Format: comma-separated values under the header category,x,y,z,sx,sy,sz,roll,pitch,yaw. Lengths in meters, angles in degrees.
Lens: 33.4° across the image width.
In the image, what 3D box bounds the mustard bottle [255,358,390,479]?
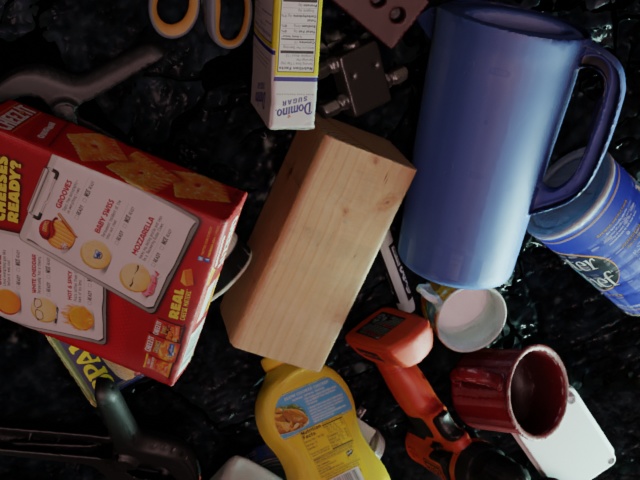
category,x,y,z,sx,sy,sz,roll,pitch,yaw
mustard bottle,-0.008,0.175,1.009,0.096,0.058,0.191,-19,79,-26

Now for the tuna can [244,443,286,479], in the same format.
category,x,y,z,sx,sy,sz,roll,pitch,yaw
tuna can,-0.045,0.247,1.078,0.086,0.034,0.086,-5,113,-11

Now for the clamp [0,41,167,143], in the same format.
category,x,y,z,sx,sy,sz,roll,pitch,yaw
clamp,-0.207,-0.100,0.900,0.171,0.039,0.120,-7,108,-3

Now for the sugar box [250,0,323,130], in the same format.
category,x,y,z,sx,sy,sz,roll,pitch,yaw
sugar box,-0.027,-0.187,0.876,0.048,0.093,0.176,-4,113,-13

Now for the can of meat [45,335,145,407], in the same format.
category,x,y,z,sx,sy,sz,roll,pitch,yaw
can of meat,-0.192,0.087,0.969,0.084,0.057,0.102,-28,115,-3

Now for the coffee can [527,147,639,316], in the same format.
category,x,y,z,sx,sy,sz,roll,pitch,yaw
coffee can,0.277,-0.007,1.011,0.140,0.103,0.103,37,100,-23

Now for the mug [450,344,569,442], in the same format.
category,x,y,z,sx,sy,sz,roll,pitch,yaw
mug,0.175,0.144,1.042,0.117,0.082,0.093,19,75,-37

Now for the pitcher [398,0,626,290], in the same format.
category,x,y,z,sx,sy,sz,roll,pitch,yaw
pitcher,0.153,-0.080,0.936,0.144,0.149,0.243,0,115,-23

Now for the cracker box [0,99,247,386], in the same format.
category,x,y,z,sx,sy,sz,roll,pitch,yaw
cracker box,-0.185,0.001,0.868,0.214,0.072,0.164,22,117,3

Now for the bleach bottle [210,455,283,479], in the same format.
category,x,y,z,sx,sy,sz,roll,pitch,yaw
bleach bottle,-0.119,0.326,1.057,0.102,0.068,0.251,35,116,-6

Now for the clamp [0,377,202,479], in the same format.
category,x,y,z,sx,sy,sz,roll,pitch,yaw
clamp,-0.196,0.198,1.001,0.165,0.036,0.209,-20,140,26

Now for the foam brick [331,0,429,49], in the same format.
category,x,y,z,sx,sy,sz,roll,pitch,yaw
foam brick,0.044,-0.208,0.905,0.078,0.051,0.053,34,101,-23

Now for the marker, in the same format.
category,x,y,z,sx,sy,sz,roll,pitch,yaw
marker,0.075,0.041,1.031,0.020,0.020,0.121,-22,115,-3

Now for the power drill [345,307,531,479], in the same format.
category,x,y,z,sx,sy,sz,roll,pitch,yaw
power drill,0.109,0.159,1.007,0.057,0.185,0.187,-34,108,-20

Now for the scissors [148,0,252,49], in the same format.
category,x,y,z,sx,sy,sz,roll,pitch,yaw
scissors,-0.108,-0.252,0.873,0.096,0.016,0.202,-15,114,-7

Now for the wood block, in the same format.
category,x,y,z,sx,sy,sz,roll,pitch,yaw
wood block,-0.007,0.001,0.957,0.090,0.091,0.206,19,106,-19
